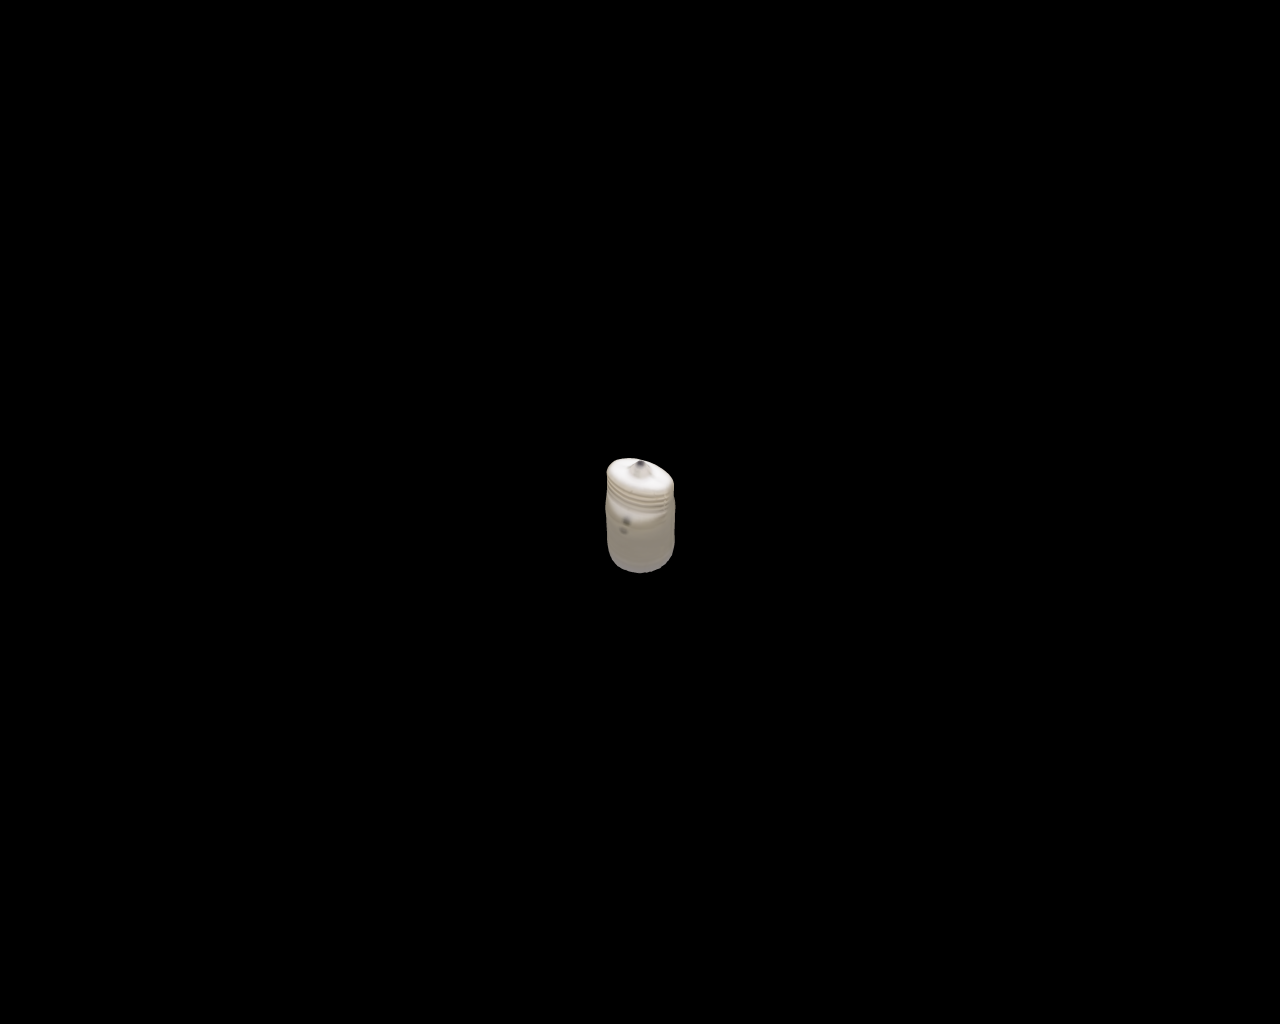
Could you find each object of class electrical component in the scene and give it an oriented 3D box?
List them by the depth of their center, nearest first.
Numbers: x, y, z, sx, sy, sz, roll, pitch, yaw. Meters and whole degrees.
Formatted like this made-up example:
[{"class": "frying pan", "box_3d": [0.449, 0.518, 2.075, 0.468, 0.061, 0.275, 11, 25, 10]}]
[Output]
[{"class": "electrical component", "box_3d": [0.001, -0.003, 0.650, 0.043, 0.043, 0.080, 0, -43, 0]}]
